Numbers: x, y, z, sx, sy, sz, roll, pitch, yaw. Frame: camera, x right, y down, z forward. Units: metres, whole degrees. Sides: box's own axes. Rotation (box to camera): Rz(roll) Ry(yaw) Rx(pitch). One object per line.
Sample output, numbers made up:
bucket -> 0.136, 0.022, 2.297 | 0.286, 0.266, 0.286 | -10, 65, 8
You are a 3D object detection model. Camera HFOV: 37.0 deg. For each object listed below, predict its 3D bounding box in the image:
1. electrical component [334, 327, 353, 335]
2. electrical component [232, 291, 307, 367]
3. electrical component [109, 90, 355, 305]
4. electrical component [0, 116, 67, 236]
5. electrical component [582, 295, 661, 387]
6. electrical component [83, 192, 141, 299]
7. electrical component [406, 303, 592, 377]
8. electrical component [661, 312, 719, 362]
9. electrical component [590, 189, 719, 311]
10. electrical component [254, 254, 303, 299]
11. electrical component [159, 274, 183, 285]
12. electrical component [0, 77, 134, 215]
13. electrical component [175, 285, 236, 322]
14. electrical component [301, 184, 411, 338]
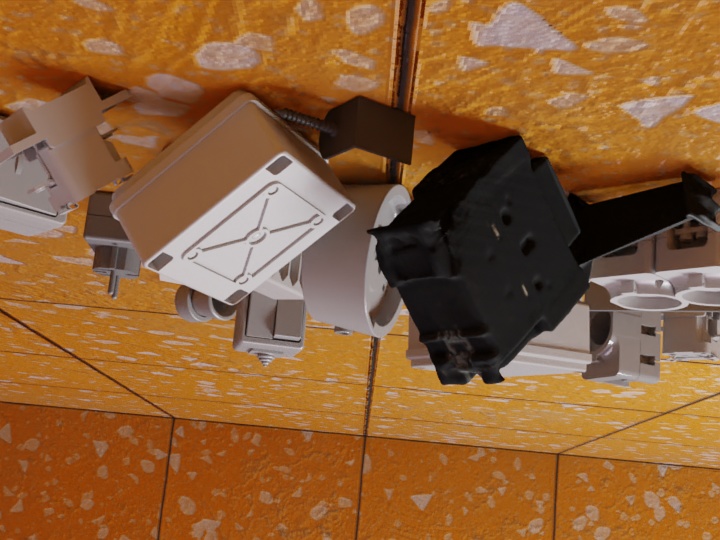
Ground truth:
electrical component -> -0.012, 0.029, 1.008 | 0.043, 0.062, 0.043 | 6, 166, 2
electrical component -> -0.084, 0.043, 1.019 | 0.062, 0.096, 0.061 | 8, 166, -13
electrical component -> -0.075, -0.040, 0.653 | 0.109, 0.056, 0.109 | -38, 154, 10
electrical component -> -0.231, -0.063, 0.713 | 0.096, 0.061, 0.061 | 17, 162, -40
electrical component -> 0.230, 0.054, 0.957 | 0.056, 0.089, 0.050 | 12, 165, -27
electrical component -> -0.194, -0.015, 0.863 | 0.047, 0.076, 0.065 | 6, 167, -2
electrical component -> 0.111, 0.052, 0.865 | 0.109, 0.056, 0.109 | 11, 166, -39
electrical component -> 0.299, 0.050, 0.969 | 0.081, 0.063, 0.042 | -4, 162, 38
electrical component -> 0.246, -0.011, 0.740 | 0.150, 0.061, 0.089 | -7, 162, 42
electrical component -> -0.093, -0.006, 0.927 | 0.076, 0.047, 0.083 | -1, 166, 26
electrical component -> -0.151, -0.002, 0.981 | 0.065, 0.044, 0.044 | 11, 166, -1
electrical component -> -0.169, -0.070, 0.626 | 0.081, 0.063, 0.042 | -36, -165, -34
electrical component -> -0.158, 0.031, 1.112 | 0.055, 0.045, 0.045 | -6, 163, 40
electrical component -> -0.006, -0.010, 0.759 | 0.060, 0.108, 0.108 | 8, 168, 18
